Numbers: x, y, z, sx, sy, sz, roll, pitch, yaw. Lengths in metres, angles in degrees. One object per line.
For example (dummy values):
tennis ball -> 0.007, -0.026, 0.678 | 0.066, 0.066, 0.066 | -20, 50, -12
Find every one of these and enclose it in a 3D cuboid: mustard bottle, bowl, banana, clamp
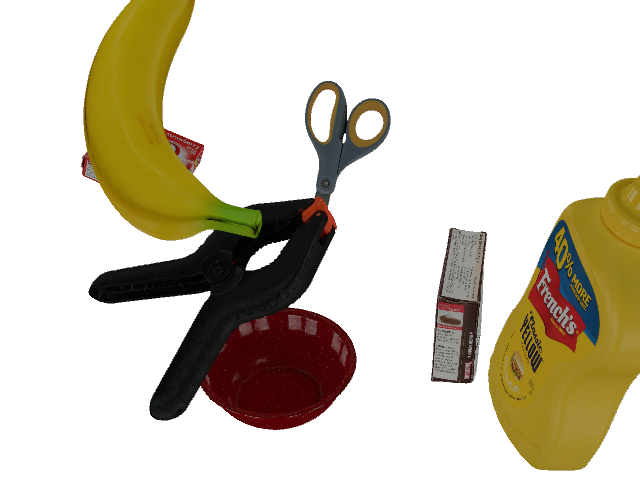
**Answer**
mustard bottle -> 0.148, 0.035, 0.577 | 0.058, 0.096, 0.192 | 4, -45, -12
bowl -> -0.043, 0.139, 1.081 | 0.162, 0.055, 0.162 | -2, 36, 2
banana -> -0.081, -0.064, 0.518 | 0.069, 0.198, 0.037 | -6, -41, -15
clamp -> -0.061, 0.037, 0.688 | 0.171, 0.120, 0.039 | -29, -28, 6

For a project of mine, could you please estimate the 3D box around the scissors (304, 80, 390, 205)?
scissors -> 0.025, -0.064, 1.072 | 0.096, 0.202, 0.016 | -2, -11, 1

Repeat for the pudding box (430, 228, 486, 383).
pudding box -> 0.121, 0.056, 0.927 | 0.039, 0.090, 0.113 | 4, 32, 8

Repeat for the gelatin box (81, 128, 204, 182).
gelatin box -> -0.161, -0.074, 0.968 | 0.089, 0.073, 0.030 | 24, -44, 1
